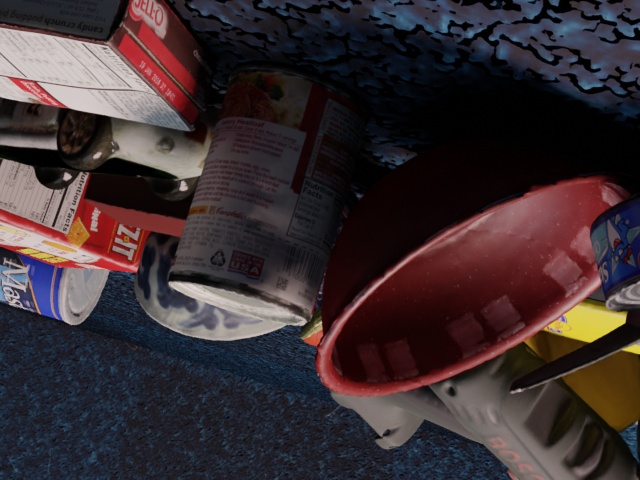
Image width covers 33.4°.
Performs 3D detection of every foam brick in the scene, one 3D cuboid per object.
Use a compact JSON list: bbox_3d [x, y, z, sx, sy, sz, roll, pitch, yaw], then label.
[{"bbox_3d":[-0.091,-0.033,0.638,0.078,0.053,0.051,13,168,22],"label":"foam brick"}]

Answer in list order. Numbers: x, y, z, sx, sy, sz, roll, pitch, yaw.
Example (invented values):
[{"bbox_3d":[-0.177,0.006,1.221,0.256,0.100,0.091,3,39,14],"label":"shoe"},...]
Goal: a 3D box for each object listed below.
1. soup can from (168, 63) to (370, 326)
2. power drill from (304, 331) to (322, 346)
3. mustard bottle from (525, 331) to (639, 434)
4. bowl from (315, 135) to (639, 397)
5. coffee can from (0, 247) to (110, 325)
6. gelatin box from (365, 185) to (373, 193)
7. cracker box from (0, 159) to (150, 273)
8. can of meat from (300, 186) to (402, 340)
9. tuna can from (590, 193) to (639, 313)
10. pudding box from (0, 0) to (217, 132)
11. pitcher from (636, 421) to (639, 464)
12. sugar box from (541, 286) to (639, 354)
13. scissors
[{"bbox_3d":[-0.023,-0.019,0.483,0.068,0.102,0.068,15,169,3],"label":"soup can"},{"bbox_3d":[0.021,0.056,0.882,0.184,0.057,0.187,16,168,4],"label":"power drill"},{"bbox_3d":[0.168,0.094,0.791,0.096,0.058,0.192,57,168,2],"label":"mustard bottle"},{"bbox_3d":[0.061,0.004,0.470,0.162,0.055,0.162,-21,151,-12],"label":"bowl"},{"bbox_3d":[-0.271,0.009,0.967,0.140,0.103,0.103,15,168,8],"label":"coffee can"},{"bbox_3d":[0.058,0.011,0.592,0.089,0.030,0.073,51,173,11],"label":"gelatin box"},{"bbox_3d":[-0.239,-0.043,0.760,0.213,0.072,0.164,23,168,-33],"label":"cracker box"},{"bbox_3d":[-0.004,0.001,0.570,0.084,0.057,0.102,58,169,6],"label":"can of meat"},{"bbox_3d":[0.151,0.001,0.419,0.086,0.034,0.086,-9,163,-3],"label":"tuna can"},{"bbox_3d":[-0.111,-0.087,0.454,0.114,0.039,0.090,11,166,18],"label":"pudding box"},{"bbox_3d":[0.335,0.152,0.697,0.243,0.149,0.145,20,-173,0],"label":"pitcher"},{"bbox_3d":[0.186,0.039,0.596,0.176,0.048,0.093,15,168,14],"label":"sugar box"},{"bbox_3d":[0.140,0.031,0.483,0.201,0.016,0.096,-10,-163,-26],"label":"scissors"}]
